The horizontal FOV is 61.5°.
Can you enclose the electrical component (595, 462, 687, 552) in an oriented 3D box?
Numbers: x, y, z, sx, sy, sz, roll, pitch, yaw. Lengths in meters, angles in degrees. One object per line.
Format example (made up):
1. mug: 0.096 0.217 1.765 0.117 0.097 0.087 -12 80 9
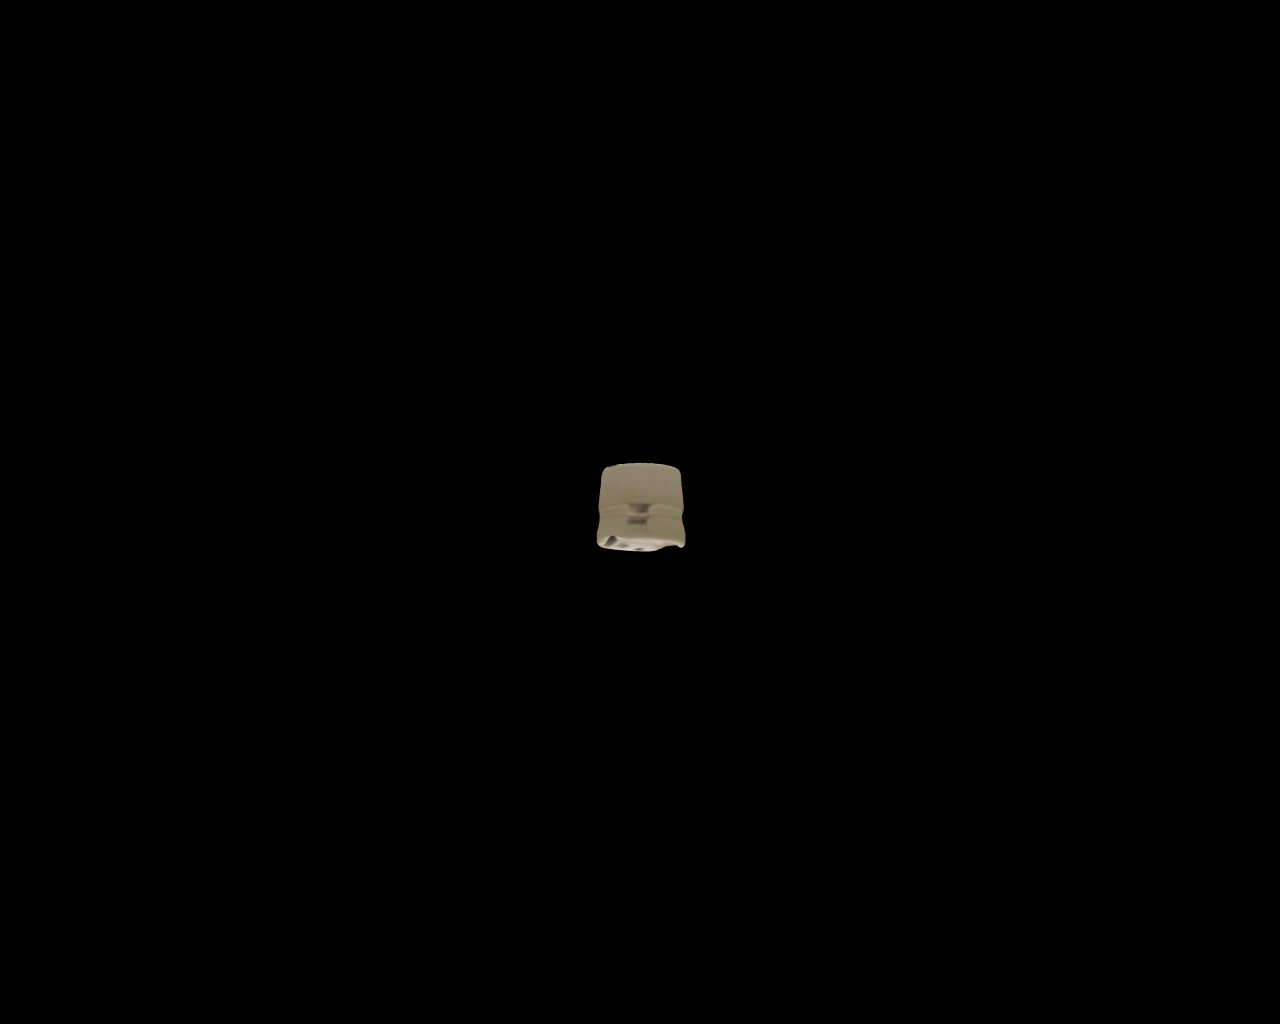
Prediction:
1. electrical component: 0.001 -0.003 0.650 0.055 0.047 0.055 0 -10 0
